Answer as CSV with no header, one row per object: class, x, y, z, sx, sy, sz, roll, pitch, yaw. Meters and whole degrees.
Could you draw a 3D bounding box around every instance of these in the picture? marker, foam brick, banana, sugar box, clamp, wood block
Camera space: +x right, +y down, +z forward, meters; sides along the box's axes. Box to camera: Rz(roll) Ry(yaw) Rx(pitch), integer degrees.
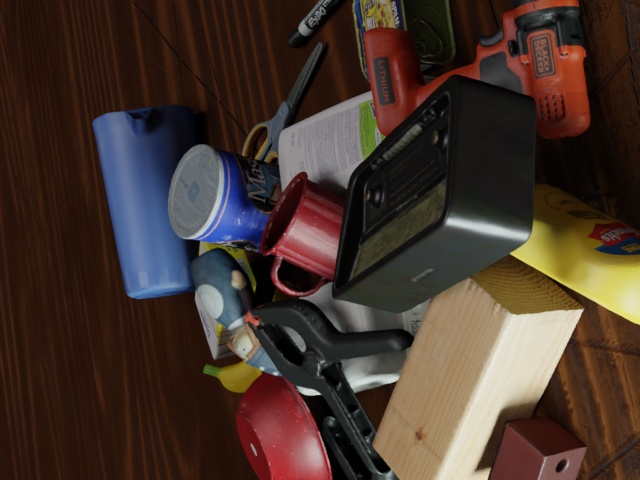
marker,-0.001,-0.248,1.171,0.121,0.020,0.020,-40,60,48
foam brick,0.181,0.195,0.900,0.051,0.052,0.078,37,122,48
banana,-0.068,0.126,1.246,0.069,0.037,0.198,37,126,-6
sugar box,-0.115,0.063,1.275,0.176,0.048,0.093,102,150,-59
clamp,0.009,0.110,1.039,0.210,0.036,0.165,38,130,31
clamp,0.050,0.252,1.098,0.120,0.039,0.171,-9,84,56
wood block,0.133,0.122,0.933,0.091,0.090,0.206,46,127,43

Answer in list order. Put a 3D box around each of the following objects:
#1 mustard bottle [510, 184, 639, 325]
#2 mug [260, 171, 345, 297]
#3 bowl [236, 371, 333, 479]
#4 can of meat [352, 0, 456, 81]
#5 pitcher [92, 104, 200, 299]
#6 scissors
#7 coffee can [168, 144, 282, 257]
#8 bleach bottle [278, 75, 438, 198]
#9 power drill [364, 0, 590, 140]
mustard bottle,0.218,0.016,0.802,0.192,0.096,0.058,36,119,48
mug,-0.007,0.001,1.062,0.117,0.081,0.093,-67,16,-13
bowl,-0.049,0.220,1.175,0.162,0.055,0.162,52,154,38
can of meat,0.078,-0.205,1.027,0.084,0.057,0.102,-19,75,55
pitcher,-0.215,-0.048,1.405,0.145,0.148,0.243,-12,84,38
scissors,-0.035,-0.129,1.226,0.202,0.016,0.096,-43,59,47
coffee can,-0.081,-0.040,1.171,0.103,0.140,0.103,-20,64,49
bleach bottle,0.056,-0.096,1.060,0.251,0.067,0.102,-15,79,52
power drill,0.130,-0.165,0.906,0.188,0.057,0.184,-9,87,35
